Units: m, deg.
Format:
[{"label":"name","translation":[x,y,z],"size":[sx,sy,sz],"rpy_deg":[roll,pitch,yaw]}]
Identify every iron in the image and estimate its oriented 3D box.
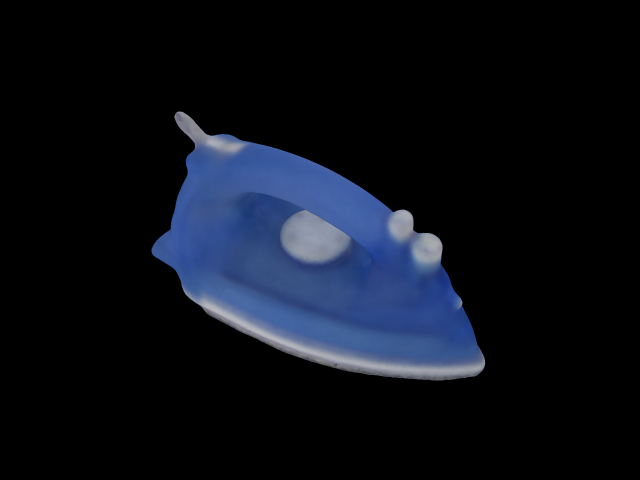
[{"label":"iron","translation":[0.004,0.001,0.400],"size":[0.257,0.141,0.119],"rpy_deg":[22,52,18]}]
